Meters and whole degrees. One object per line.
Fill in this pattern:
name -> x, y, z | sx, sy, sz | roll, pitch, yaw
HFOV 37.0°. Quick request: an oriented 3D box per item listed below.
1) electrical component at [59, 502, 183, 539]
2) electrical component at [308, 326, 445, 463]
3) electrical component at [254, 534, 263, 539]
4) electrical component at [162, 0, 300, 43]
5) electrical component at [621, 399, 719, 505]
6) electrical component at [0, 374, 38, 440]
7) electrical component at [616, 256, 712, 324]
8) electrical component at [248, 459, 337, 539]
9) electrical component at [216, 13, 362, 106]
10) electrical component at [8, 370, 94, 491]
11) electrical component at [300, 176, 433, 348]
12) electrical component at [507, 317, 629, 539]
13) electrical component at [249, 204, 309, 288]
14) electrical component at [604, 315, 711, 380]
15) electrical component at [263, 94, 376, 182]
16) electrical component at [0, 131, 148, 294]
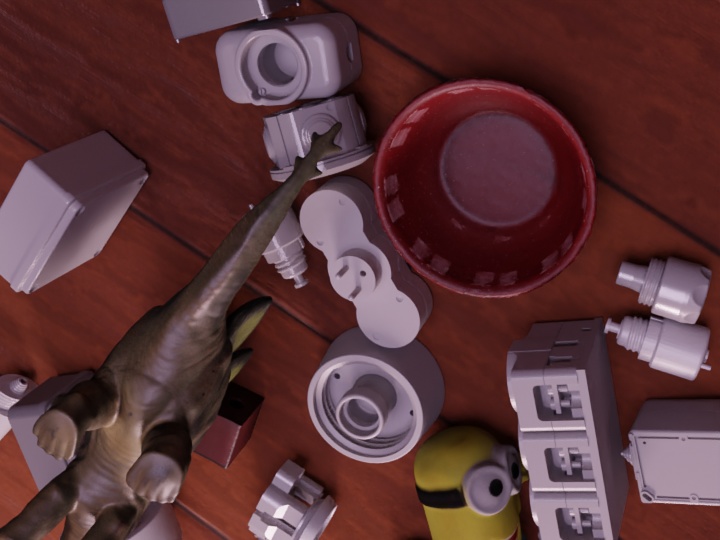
electrical component -> -0.218, 0.254, 1.003 | 0.108, 0.108, 0.060 | -13, 113, 25
electrical component -> 0.009, 0.105, 0.876 | 0.108, 0.060, 0.108 | 8, 114, 18
electrical component -> -0.079, 0.274, 0.994 | 0.040, 0.040, 0.078 | -13, 107, 25
electrical component -> -0.103, -0.208, 0.784 | 0.096, 0.061, 0.061 | -9, 108, 24
electrical component -> 0.244, 0.133, 0.801 | 0.096, 0.061, 0.061 | -4, 110, 31
electrical component -> -0.342, 0.128, 1.031 | 0.043, 0.043, 0.081 | 46, 119, -2
electrical component -> 0.215, 0.011, 0.766 | 0.062, 0.043, 0.043 | 18, 117, 15
electrical component -> -0.057, 0.214, 0.951 | 0.057, 0.058, 0.078 | 31, 119, 10
electrical component -> -0.054, -0.154, 0.790 | 0.095, 0.059, 0.053 | 0, 112, 21
electrical component -> -0.263, 0.158, 0.994 | 0.057, 0.078, 0.113 | -9, 108, 27
electrical component -> 0.000, 0.000, 0.826 | 0.052, 0.073, 0.138 | -25, 101, 28
electrical component -> 0.156, 0.123, 0.810 | 0.062, 0.089, 0.150 | -5, 110, 23
electrical component -> -0.063, -0.022, 0.861 | 0.040, 0.040, 0.078 | -19, 104, 27
electrical component -> 0.218, 0.052, 0.784 | 0.078, 0.040, 0.040 | 18, 117, 13
electrical component -> -0.032, -0.097, 0.795 | 0.080, 0.080, 0.051 | -10, 103, 24
electrical component -> -0.242, -0.048, 0.880 | 0.056, 0.109, 0.108 | 41, 120, 3
